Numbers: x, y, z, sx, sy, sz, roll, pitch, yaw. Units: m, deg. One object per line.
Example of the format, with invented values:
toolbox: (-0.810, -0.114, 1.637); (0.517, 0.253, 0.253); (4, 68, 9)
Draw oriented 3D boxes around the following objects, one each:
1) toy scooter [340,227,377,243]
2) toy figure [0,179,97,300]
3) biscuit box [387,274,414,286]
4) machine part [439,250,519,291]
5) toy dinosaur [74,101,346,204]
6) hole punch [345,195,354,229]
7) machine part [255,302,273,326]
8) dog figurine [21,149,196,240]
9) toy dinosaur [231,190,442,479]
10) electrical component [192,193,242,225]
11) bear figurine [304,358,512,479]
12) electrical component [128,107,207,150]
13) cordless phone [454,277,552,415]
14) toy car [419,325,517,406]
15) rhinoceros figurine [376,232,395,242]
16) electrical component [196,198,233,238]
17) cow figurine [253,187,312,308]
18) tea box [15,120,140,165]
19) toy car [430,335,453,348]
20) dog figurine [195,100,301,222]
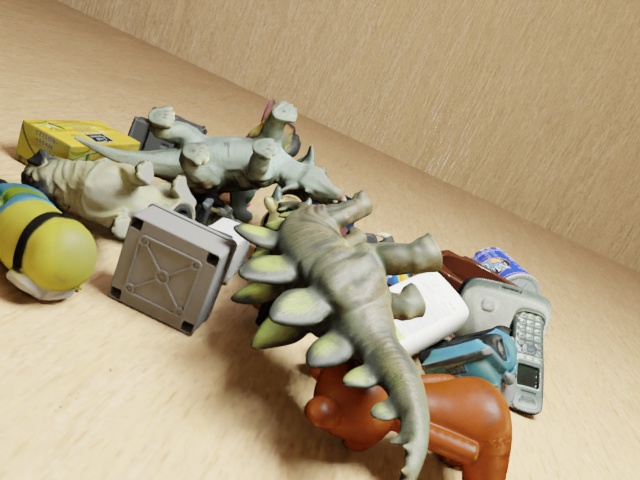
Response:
toy scooter: (-0.002, -0.003, 0.953); (0.184, 0.075, 0.135); (2, 8, -28)
toy figure: (-0.305, -0.009, 0.563); (0.082, 0.089, 0.180); (-8, 39, -47)
biscuit box: (0.111, 0.067, 0.874); (0.202, 0.063, 0.059); (24, 50, -13)
machine part: (0.283, 0.106, 1.001); (0.201, 0.087, 0.201); (33, 18, 23)
toy dinosaur: (-0.154, -0.120, 0.862); (0.405, 0.192, 0.131); (2, 61, -7)
hole punch: (0.012, -0.047, 1.084); (0.142, 0.092, 0.116); (23, 21, -16)
machine part: (-0.020, 0.090, 0.692); (0.138, 0.084, 0.039); (20, -8, -42)
dog figurine: (-0.282, -0.053, 0.729); (0.191, 0.121, 0.172); (14, -22, 26)
toy dinosaur: (0.017, 0.050, 0.548); (0.198, 0.104, 0.472); (-11, 27, -19)
electrical component: (-0.186, -0.053, 0.909); (0.102, 0.045, 0.078); (33, 22, 25)
bear figurine: (0.078, 0.183, 0.522); (0.196, 0.131, 0.120); (4, 19, -4)
electrical component: (-0.295, -0.183, 1.021); (0.134, 0.114, 0.058); (16, 16, -25)
cordless phone: (0.264, 0.157, 0.796); (0.147, 0.088, 0.184); (16, 58, -4)
toy car: (0.204, 0.173, 0.695); (0.161, 0.109, 0.103); (3, 69, -59)
rhinoceros figurine: (0.124, 0.044, 1.006); (0.112, 0.073, 0.190); (16, 19, 8)
electrical component: (-0.141, 0.011, 0.671); (0.048, 0.119, 0.075); (22, 15, -6)
cow figurine: (-0.054, 0.006, 0.781); (0.085, 0.127, 0.195); (21, 20, -21)
tea box: (-0.389, -0.147, 0.876); (0.098, 0.068, 0.169); (27, 17, 9)
toy car: (0.122, 0.121, 0.807); (0.202, 0.053, 0.089); (23, 15, -3)
dog figurine: (-0.144, -0.160, 0.987); (0.191, 0.219, 0.108); (21, 15, -14)
